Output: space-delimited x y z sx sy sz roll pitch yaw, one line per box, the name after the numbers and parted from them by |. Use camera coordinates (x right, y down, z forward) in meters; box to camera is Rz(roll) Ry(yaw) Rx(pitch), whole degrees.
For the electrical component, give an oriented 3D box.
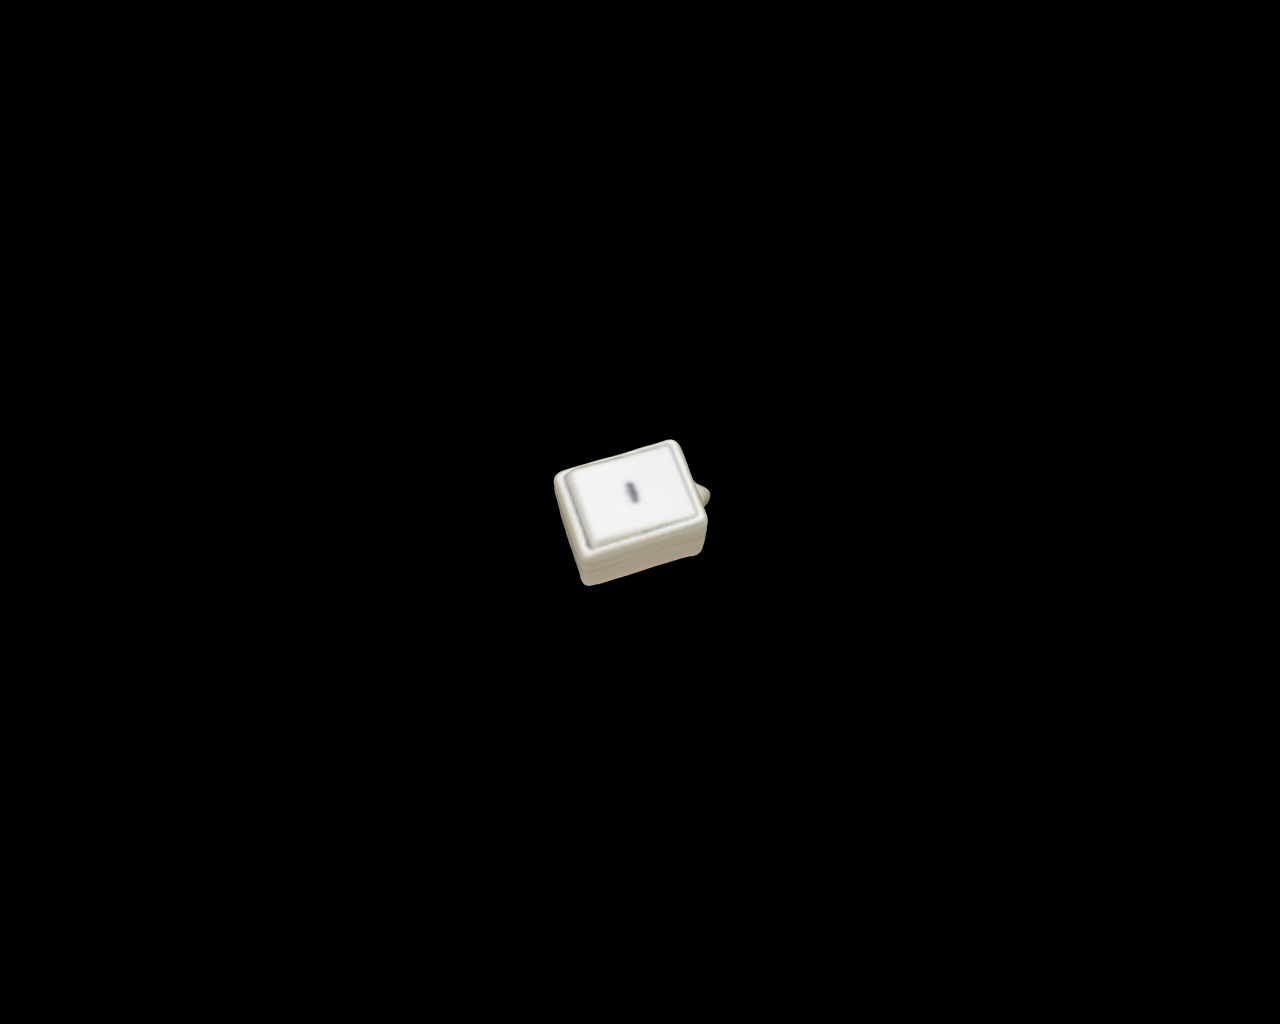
0.001 -0.003 0.650 0.096 0.062 0.061 -17 -22 -7 | electrical component
